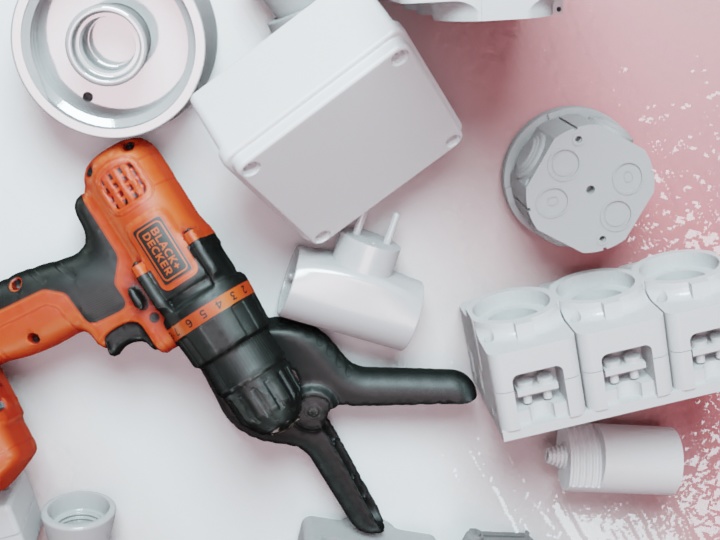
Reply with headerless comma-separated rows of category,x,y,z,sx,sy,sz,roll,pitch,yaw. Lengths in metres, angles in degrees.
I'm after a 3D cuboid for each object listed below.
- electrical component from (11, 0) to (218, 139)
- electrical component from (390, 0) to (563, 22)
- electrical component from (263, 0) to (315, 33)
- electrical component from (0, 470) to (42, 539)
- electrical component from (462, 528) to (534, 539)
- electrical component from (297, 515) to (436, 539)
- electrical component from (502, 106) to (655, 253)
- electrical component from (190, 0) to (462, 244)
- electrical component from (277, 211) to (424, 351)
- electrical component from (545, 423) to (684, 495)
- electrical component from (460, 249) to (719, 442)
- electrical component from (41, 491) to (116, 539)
electrical component,-0.130,-0.121,0.567,0.108,0.060,0.108,-2,107,-5
electrical component,0.054,-0.158,0.528,0.089,0.150,0.061,-4,107,-5
electrical component,-0.033,-0.147,0.578,0.045,0.045,0.055,-26,108,2
electrical component,-0.237,0.138,0.644,0.066,0.047,0.076,-15,108,-1
electrical component,0.094,0.209,0.680,0.062,0.096,0.061,14,108,-40
electrical component,0.004,0.193,0.682,0.089,0.055,0.050,11,106,-9
electrical component,0.126,-0.052,0.621,0.080,0.051,0.080,-2,107,-5
electrical component,-0.014,-0.080,0.567,0.109,0.056,0.109,-36,151,6
electrical component,0.000,0.000,0.627,0.077,0.044,0.079,17,105,-11
electrical component,0.158,0.119,0.681,0.081,0.043,0.043,4,107,-7
electrical component,0.142,0.037,0.630,0.150,0.089,0.061,-13,108,-2
electrical component,-0.172,0.171,0.662,0.045,0.045,0.055,1,108,-6
